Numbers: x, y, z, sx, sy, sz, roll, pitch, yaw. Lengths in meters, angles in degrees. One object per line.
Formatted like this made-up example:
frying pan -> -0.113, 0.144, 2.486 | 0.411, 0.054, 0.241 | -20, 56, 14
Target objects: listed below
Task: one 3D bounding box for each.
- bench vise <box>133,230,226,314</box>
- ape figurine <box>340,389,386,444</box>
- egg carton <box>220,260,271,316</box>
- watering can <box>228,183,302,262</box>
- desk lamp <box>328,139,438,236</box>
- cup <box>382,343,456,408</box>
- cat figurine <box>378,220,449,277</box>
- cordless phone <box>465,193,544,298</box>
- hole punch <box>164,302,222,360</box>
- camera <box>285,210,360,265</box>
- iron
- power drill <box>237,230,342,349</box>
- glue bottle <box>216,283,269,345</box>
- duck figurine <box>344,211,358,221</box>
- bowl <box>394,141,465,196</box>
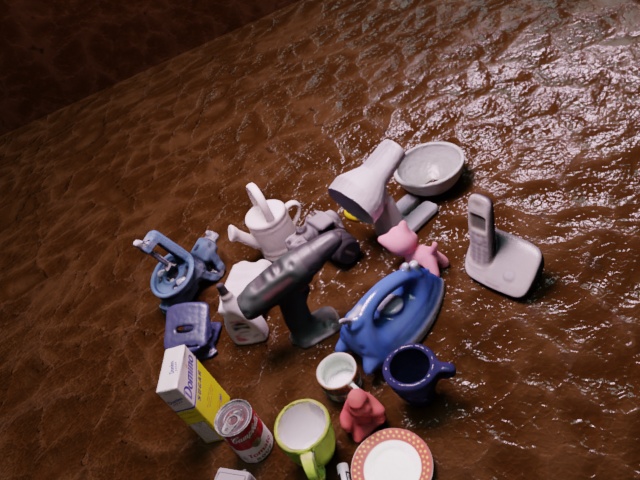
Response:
bench vise -> -0.328, 0.039, 1.308 | 0.121, 0.220, 0.207 | 0, 45, 27
ape figurine -> 0.067, 0.280, 0.946 | 0.077, 0.092, 0.076 | -7, 43, 20
egg carton -> -0.156, 0.109, 1.264 | 0.107, 0.070, 0.150 | -5, 43, 22
watering can -> -0.127, -0.044, 1.320 | 0.100, 0.194, 0.173 | 22, 58, 41
desk lamp -> 0.134, -0.096, 1.234 | 0.203, 0.214, 0.117 | -42, 43, -20
cup -> 0.171, 0.232, 0.946 | 0.117, 0.095, 0.092 | -6, 43, 21
cat figurine -> 0.187, 0.014, 1.161 | 0.127, 0.118, 0.067 | 14, 52, 37
cordless phone -> 0.330, 0.006, 1.046 | 0.094, 0.185, 0.147 | -43, 43, -21
hole punch -> -0.273, 0.193, 1.212 | 0.108, 0.091, 0.101 | -9, 42, 18
camera -> 0.012, 0.005, 1.272 | 0.143, 0.101, 0.136 | -37, 41, -16
iron -> 0.134, 0.116, 1.056 | 0.259, 0.142, 0.118 | -43, 43, -21
power drill -> -0.034, 0.105, 1.099 | 0.230, 0.209, 0.075 | -29, 40, -6
glue bottle -> -0.167, 0.145, 1.148 | 0.078, 0.173, 0.037 | -14, 41, 12
duck figurine -> 0.098, -0.098, 1.354 | 0.104, 0.086, 0.077 | -5, 43, 22
bowl -> 0.261, -0.155, 1.345 | 0.167, 0.075, 0.167 | -14, 41, 12
